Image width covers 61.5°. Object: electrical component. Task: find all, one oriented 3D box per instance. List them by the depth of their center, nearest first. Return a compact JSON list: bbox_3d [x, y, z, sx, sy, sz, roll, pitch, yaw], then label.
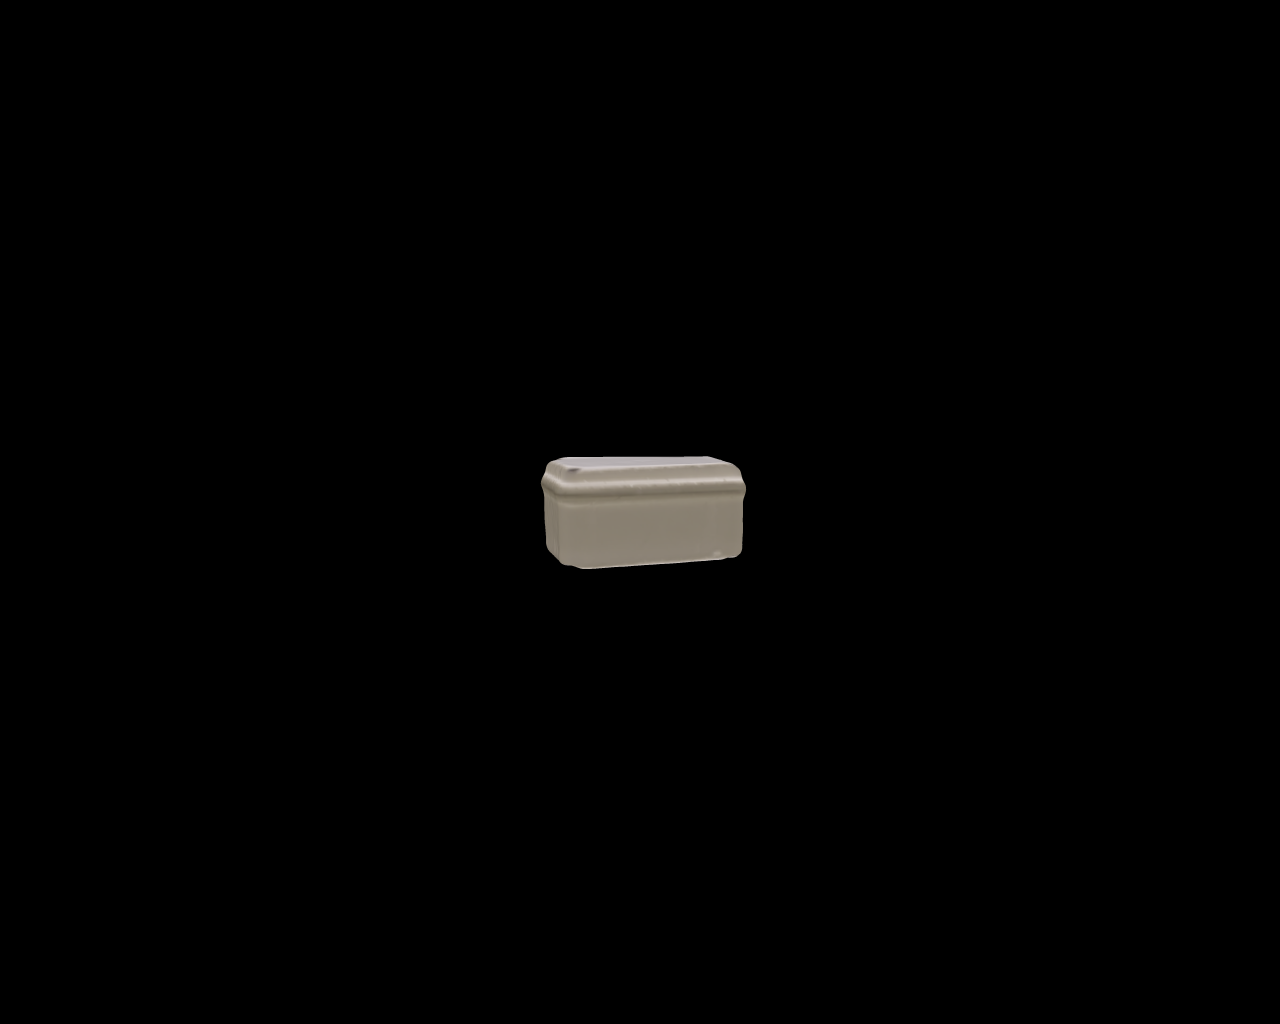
[{"bbox_3d":[0.001,-0.003,0.650,0.113,0.057,0.078,-2,8,-14],"label":"electrical component"}]
